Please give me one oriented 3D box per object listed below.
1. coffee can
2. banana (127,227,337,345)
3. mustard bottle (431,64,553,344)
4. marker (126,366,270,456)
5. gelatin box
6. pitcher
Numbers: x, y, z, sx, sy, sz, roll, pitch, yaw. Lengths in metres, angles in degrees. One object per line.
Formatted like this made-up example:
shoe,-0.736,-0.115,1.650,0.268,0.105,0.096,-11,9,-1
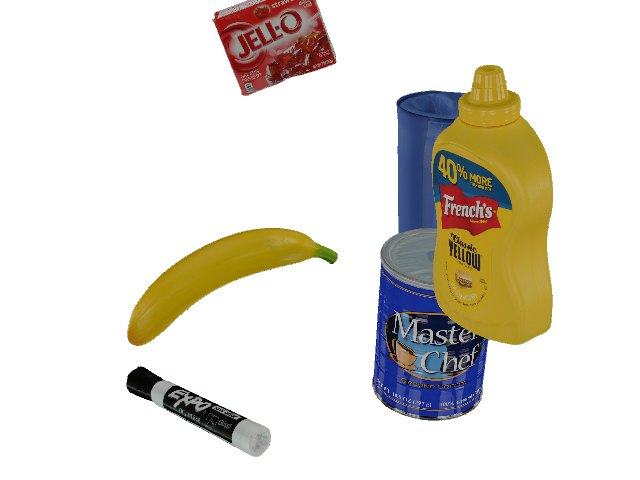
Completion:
coffee can,0.101,0.074,0.954,0.103,0.140,0.103,1,28,-1
banana,-0.087,0.033,0.896,0.198,0.069,0.037,-22,32,10
mustard bottle,0.118,-0.028,0.741,0.058,0.192,0.096,-21,31,-28
marker,-0.080,0.105,0.668,0.121,0.020,0.020,18,11,39
gelatin box,-0.039,-0.175,0.924,0.089,0.073,0.030,-18,24,7
pitcher,0.144,-0.040,1.203,0.149,0.243,0.145,-10,23,-25
